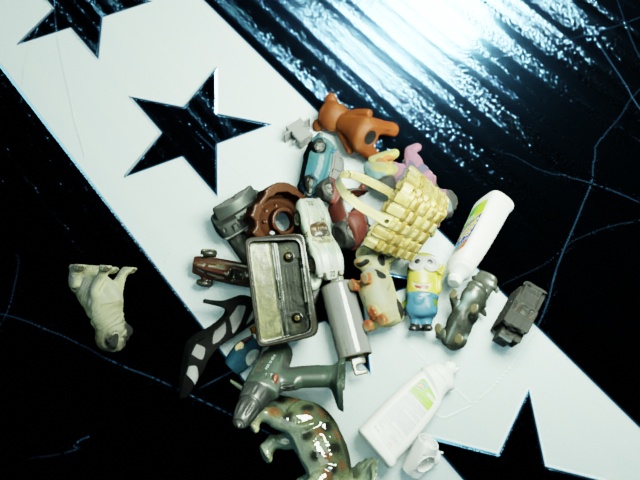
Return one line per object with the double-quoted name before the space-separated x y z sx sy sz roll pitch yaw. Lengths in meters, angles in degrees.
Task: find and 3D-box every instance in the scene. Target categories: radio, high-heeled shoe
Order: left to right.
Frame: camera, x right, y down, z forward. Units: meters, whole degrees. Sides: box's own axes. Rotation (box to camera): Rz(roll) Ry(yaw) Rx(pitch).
"high-heeled shoe" -0.218 0.237 1.190 0.145 0.086 0.248 18 84 -20
"radio" -0.081 0.105 1.140 0.131 0.073 0.229 -8 82 -6

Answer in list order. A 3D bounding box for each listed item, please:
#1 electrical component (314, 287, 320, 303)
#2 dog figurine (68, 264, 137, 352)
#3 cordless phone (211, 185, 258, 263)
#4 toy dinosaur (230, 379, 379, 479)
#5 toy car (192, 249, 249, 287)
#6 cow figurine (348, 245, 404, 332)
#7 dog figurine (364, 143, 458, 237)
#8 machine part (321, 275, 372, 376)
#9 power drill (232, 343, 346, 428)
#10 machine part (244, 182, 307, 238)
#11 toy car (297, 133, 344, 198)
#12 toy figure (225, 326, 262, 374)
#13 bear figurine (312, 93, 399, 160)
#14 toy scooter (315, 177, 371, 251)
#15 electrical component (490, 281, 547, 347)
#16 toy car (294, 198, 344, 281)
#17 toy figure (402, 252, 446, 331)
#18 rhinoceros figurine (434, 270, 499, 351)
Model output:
"electrical component" -0.037 0.117 1.230 0.075 0.047 0.119 23 72 9
"dog figurine" -0.505 0.151 1.212 0.173 0.121 0.190 0 84 37
"cordless phone" -0.161 -0.023 1.283 0.146 0.088 0.184 -33 83 -12
"toy dinosaur" -0.017 0.410 1.082 0.192 0.131 0.405 -22 63 -22
"toy car" -0.198 0.076 1.233 0.202 0.053 0.089 11 99 4
"cow figurine" 0.131 0.099 1.193 0.127 0.085 0.195 -1 64 -43
"dog figurine" 0.218 -0.110 1.283 0.192 0.108 0.219 -16 71 -6
"machine part" 0.057 0.178 1.187 0.079 0.079 0.243 -12 69 -3
"power drill" -0.051 0.297 1.081 0.207 0.085 0.232 -4 25 10
"machine part" -0.090 -0.041 1.248 0.179 0.056 0.179 4 81 -31
"toy car" 0.008 -0.174 1.317 0.103 0.109 0.161 12 77 -13
"toy figure" -0.142 0.224 1.182 0.058 0.064 0.154 39 76 12
"bear figurine" 0.080 -0.285 1.365 0.196 0.132 0.120 40 110 45
"toy scooter" 0.074 -0.072 1.280 0.135 0.075 0.183 -22 90 -35
"electrical component" 0.423 0.167 1.160 0.058 0.114 0.134 31 71 15
"toy car" -0.002 -0.004 1.207 0.073 0.056 0.202 -5 66 -31
"toy figure" 0.227 0.115 1.206 0.082 0.089 0.180 7 77 -12
"rhinoceros figurine" 0.326 0.154 1.174 0.073 0.112 0.190 25 83 40
